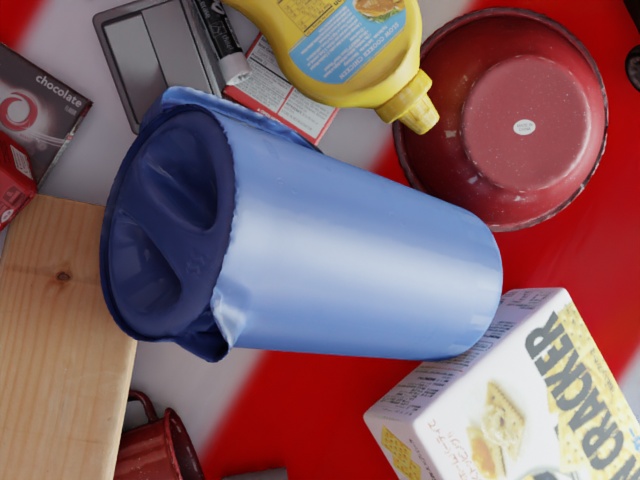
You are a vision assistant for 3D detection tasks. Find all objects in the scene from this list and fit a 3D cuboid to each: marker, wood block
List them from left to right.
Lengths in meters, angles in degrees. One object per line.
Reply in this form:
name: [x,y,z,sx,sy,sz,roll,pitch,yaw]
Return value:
wood block: [-0.162,0.087,0.653,0.090,0.090,0.206,11,65,-9]
marker: [-0.076,-0.160,0.699,0.020,0.020,0.121,-23,84,-5]

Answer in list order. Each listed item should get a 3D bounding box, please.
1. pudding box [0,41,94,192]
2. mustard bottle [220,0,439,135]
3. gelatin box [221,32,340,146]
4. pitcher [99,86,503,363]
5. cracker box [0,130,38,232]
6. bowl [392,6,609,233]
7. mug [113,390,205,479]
pudding box: [-0.218,-0.083,0.693,0.113,0.039,0.090,32,92,-12]
mustard bottle: [0.007,-0.143,0.677,0.096,0.058,0.191,-43,100,0]
gelatin box: [-0.013,-0.117,0.725,0.073,0.030,0.089,32,92,-10]
pitcher: [-0.004,0.001,0.661,0.242,0.145,0.149,13,90,-40]
cracker box: [-0.291,-0.041,0.587,0.164,0.072,0.213,-43,129,5]
bowl: [0.134,-0.081,0.740,0.162,0.055,0.162,-1,99,-8]
mug: [-0.128,0.160,0.724,0.081,0.093,0.117,-20,73,-1]
